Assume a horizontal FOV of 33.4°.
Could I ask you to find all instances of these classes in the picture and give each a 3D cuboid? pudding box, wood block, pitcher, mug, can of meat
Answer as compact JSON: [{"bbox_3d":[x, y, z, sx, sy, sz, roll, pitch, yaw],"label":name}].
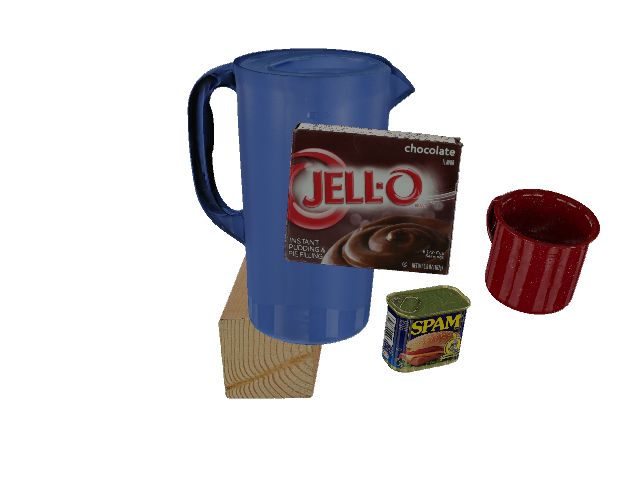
[{"bbox_3d":[0.034,-0.029,0.713,0.113,0.090,0.039,5,16,2],"label":"pudding box"},{"bbox_3d":[-0.045,0.081,1.140,0.091,0.090,0.206,-1,20,5],"label":"wood block"},{"bbox_3d":[-0.019,-0.040,0.913,0.144,0.243,0.149,-14,25,-37],"label":"pitcher"},{"bbox_3d":[0.187,0.006,0.963,0.093,0.081,0.117,-15,40,-29],"label":"mug"},{"bbox_3d":[0.127,0.109,1.308,0.102,0.084,0.057,-7,29,-24],"label":"can of meat"}]
